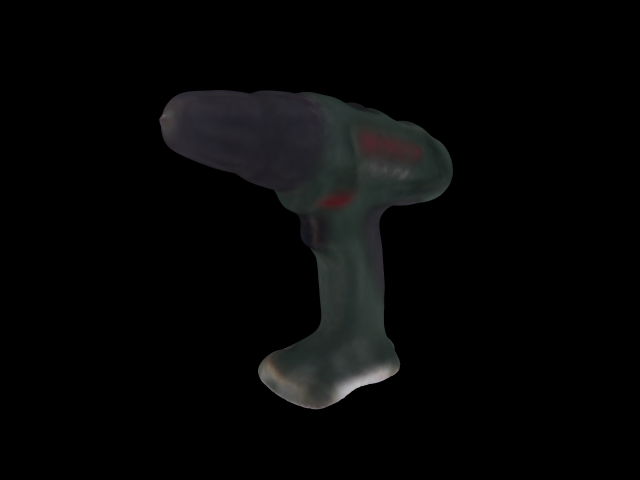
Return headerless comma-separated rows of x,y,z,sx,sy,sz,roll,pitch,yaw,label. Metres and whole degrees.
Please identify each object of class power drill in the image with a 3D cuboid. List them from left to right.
0.004,0.001,0.400,0.230,0.208,0.075,-14,21,-40,power drill
